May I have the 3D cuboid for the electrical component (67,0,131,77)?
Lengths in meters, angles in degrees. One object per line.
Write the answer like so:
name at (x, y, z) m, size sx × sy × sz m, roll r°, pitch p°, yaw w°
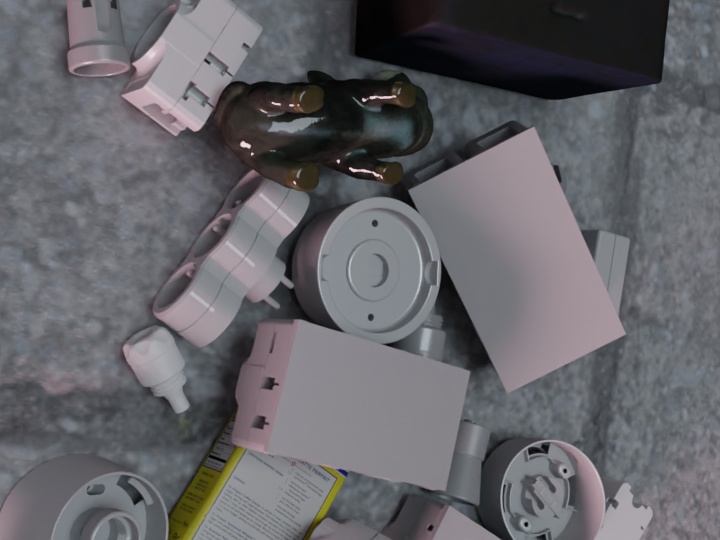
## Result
electrical component at (-0.175, -0.155, 0.712) m, size 0.040 × 0.040 × 0.046 m, roll -5°, pitch 87°, yaw -32°

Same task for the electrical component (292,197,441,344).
electrical component at (0.000, 0.000, 0.810) m, size 0.108 × 0.060 × 0.108 m, roll -1°, pitch 91°, yaw -32°

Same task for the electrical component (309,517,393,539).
electrical component at (-0.011, 0.217, 0.773) m, size 0.059 × 0.095 × 0.053 m, roll 26°, pitch 97°, yaw 14°

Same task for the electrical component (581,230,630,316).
electrical component at (0.186, 0.005, 0.933) m, size 0.076 × 0.047 × 0.083 m, roll 13°, pitch 84°, yaw -31°

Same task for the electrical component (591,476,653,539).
electrical component at (0.203, 0.230, 0.943) m, size 0.050 × 0.056 × 0.089 m, roll 47°, pitch 68°, yaw -24°

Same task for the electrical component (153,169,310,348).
electrical component at (-0.078, -0.002, 0.766) m, size 0.074 × 0.052 × 0.138 m, roll 42°, pitch 70°, yaw -25°

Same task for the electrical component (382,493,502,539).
electrical component at (0.084, 0.255, 0.866) m, size 0.150 × 0.062 × 0.089 m, roll 37°, pitch 72°, yaw -27°

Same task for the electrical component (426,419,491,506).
electrical component at (0.083, 0.155, 0.876) m, size 0.044 × 0.044 × 0.065 m, roll 25°, pitch 73°, yaw -30°

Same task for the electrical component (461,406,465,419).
electrical component at (0.049, 0.110, 0.852) m, size 0.055 × 0.048 × 0.066 m, roll -25°, pitch 104°, yaw -21°

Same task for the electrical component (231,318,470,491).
electrical component at (-0.007, 0.095, 0.756) m, size 0.150 × 0.062 × 0.089 m, roll 19°, pitch 79°, yaw -32°

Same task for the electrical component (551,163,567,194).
electrical component at (0.146, -0.072, 0.907) m, size 0.040 × 0.046 × 0.040 m, roll -1°, pitch 91°, yaw -32°

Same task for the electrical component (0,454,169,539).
electrical component at (-0.180, 0.174, 0.714) m, size 0.099 × 0.064 × 0.099 m, roll -3°, pitch 94°, yaw -45°

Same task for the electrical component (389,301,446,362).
electrical component at (0.047, 0.047, 0.850) m, size 0.043 × 0.043 × 0.062 m, roll 15°, pitch 82°, yaw -31°

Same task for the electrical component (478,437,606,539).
electrical component at (0.150, 0.190, 0.904) m, size 0.099 × 0.064 × 0.099 m, roll -1°, pitch 92°, yaw -32°

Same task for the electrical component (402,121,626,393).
electrical component at (0.121, -0.012, 0.858) m, size 0.105 × 0.060 × 0.186 m, roll -27°, pitch 107°, yaw 2°

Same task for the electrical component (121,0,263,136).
electrical component at (-0.119, -0.146, 0.739) m, size 0.056 × 0.050 × 0.089 m, roll 37°, pitch 72°, yaw -27°

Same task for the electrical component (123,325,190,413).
electrical component at (-0.136, 0.071, 0.742) m, size 0.035 × 0.035 × 0.061 m, roll -34°, pitch 110°, yaw -27°
